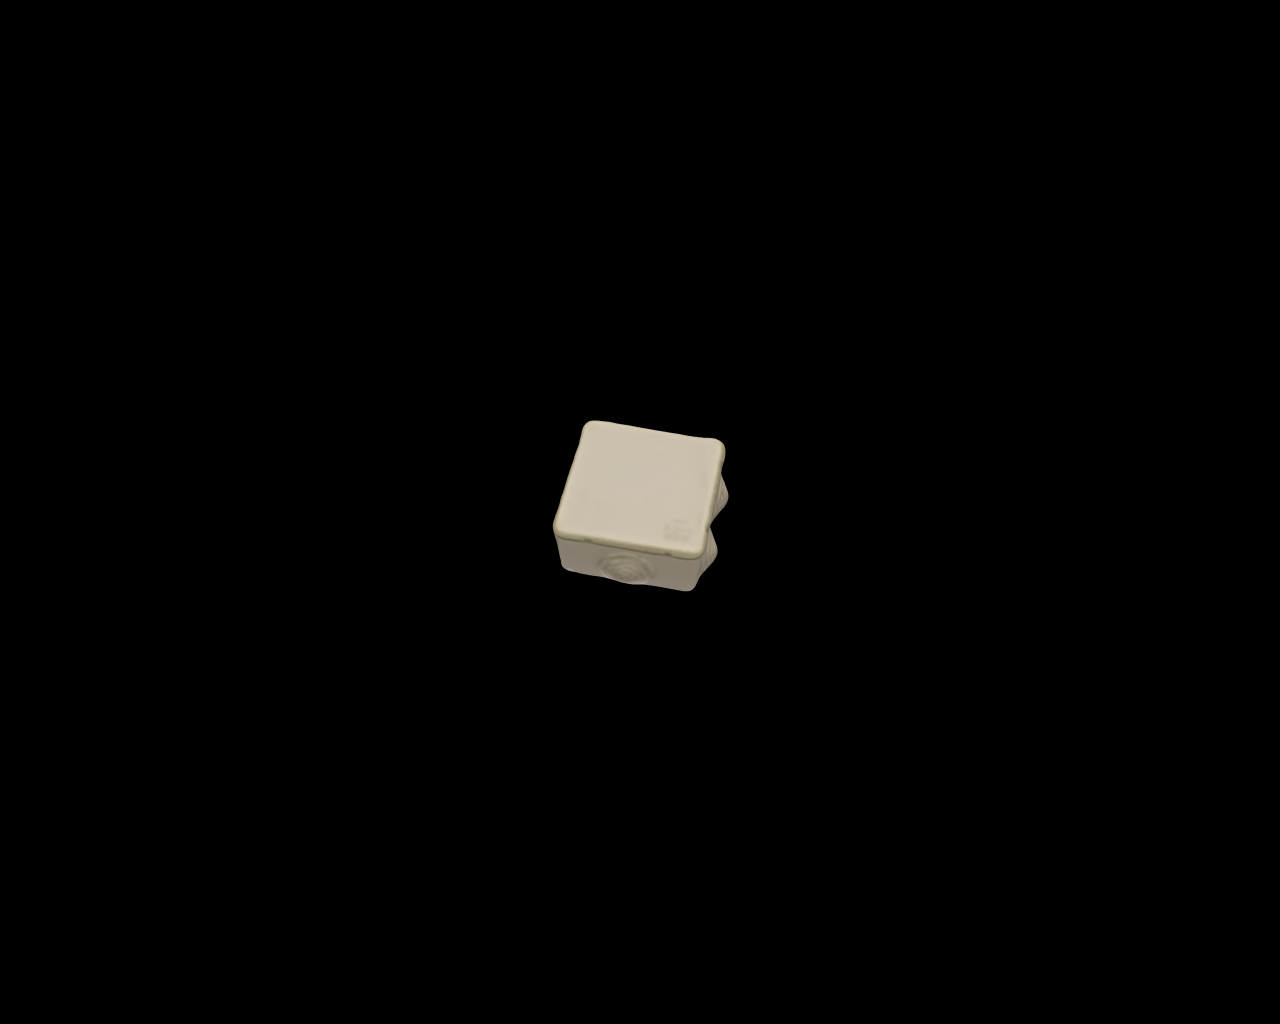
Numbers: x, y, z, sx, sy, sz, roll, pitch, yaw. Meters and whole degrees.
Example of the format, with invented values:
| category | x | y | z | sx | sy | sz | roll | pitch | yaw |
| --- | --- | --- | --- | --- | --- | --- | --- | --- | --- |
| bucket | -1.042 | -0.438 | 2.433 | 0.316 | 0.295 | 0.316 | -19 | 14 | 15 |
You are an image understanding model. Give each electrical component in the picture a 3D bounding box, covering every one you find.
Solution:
| category | x | y | z | sx | sy | sz | roll | pitch | yaw |
| --- | --- | --- | --- | --- | --- | --- | --- | --- | --- |
| electrical component | 0.001 | -0.003 | 0.650 | 0.100 | 0.100 | 0.048 | 9 | -36 | 7 |
